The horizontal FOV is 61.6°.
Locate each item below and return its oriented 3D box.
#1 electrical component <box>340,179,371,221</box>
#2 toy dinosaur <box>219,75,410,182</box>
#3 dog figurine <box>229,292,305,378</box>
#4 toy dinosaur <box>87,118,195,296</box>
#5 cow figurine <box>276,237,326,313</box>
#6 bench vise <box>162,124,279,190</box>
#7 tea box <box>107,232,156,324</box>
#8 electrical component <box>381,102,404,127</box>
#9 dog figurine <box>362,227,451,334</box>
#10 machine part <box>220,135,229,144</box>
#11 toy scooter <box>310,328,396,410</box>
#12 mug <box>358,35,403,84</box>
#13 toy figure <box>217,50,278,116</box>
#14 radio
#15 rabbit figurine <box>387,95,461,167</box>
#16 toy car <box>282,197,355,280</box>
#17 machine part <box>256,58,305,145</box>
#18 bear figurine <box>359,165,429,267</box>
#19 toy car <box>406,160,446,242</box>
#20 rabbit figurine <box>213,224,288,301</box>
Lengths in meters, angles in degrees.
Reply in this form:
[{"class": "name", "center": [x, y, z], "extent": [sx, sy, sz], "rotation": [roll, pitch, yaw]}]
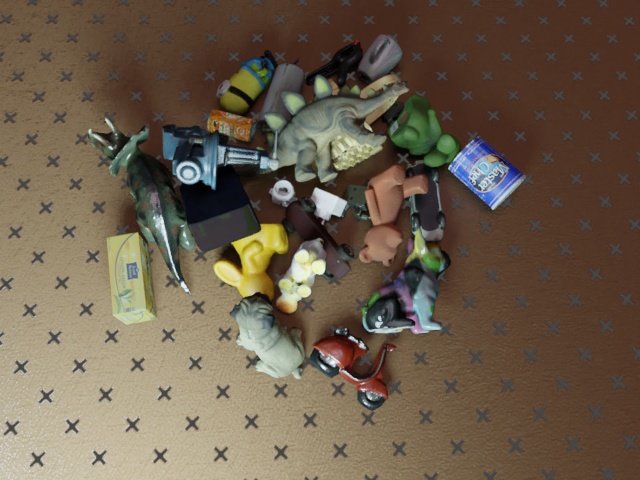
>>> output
[{"class": "electrical component", "center": [0.094, -0.090, 1.229], "extent": [0.078, 0.045, 0.102], "rotation": [4, 65, 29]}, {"class": "toy dinosaur", "center": [-0.026, -0.222, 1.151], "extent": [0.471, 0.105, 0.198], "rotation": [-28, 74, 21]}, {"class": "dog figurine", "center": [-0.093, 0.193, 1.041], "extent": [0.172, 0.190, 0.121], "rotation": [33, 73, 8]}, {"class": "toy dinosaur", "center": [-0.351, -0.087, 1.132], "extent": [0.131, 0.192, 0.405], "rotation": [-29, 73, -9]}, {"class": "cow figurine", "center": [-0.043, 0.072, 1.131], "extent": [0.068, 0.167, 0.098], "rotation": [27, 30, -6]}, {"class": "bench vise", "center": [-0.207, -0.177, 1.116], "extent": [0.241, 0.224, 0.128], "rotation": [3, 111, -9]}, {"class": "tea box", "center": [-0.392, 0.081, 1.120], "extent": [0.068, 0.098, 0.169], "rotation": [-10, 69, -6]}, {"class": "electrical component", "center": [0.182, -0.314, 1.320], "extent": [0.063, 0.021, 0.094], "rotation": [-11, 70, -6]}, {"class": "dog figurine", "center": [0.182, 0.086, 1.130], "extent": [0.192, 0.108, 0.219], "rotation": [2, 71, -3]}, {"class": "machine part", "center": [-0.268, -0.191, 1.253], "extent": [0.084, 0.039, 0.139], "rotation": [31, 74, 14]}, {"class": "toy scooter", "center": [0.079, 0.241, 1.092], "extent": [0.184, 0.075, 0.135], "rotation": [37, 74, 7]}, {"class": "mug", "center": [0.144, -0.443, 1.325], "extent": [0.081, 0.109, 0.107], "rotation": [37, 87, 7]}, {"class": "toy figure", "center": [-0.172, -0.378, 1.300], "extent": [0.089, 0.082, 0.180], "rotation": [39, 71, 13]}, {"class": "radio", "center": [-0.215, -0.071, 1.128], "extent": [0.131, 0.073, 0.230], "rotation": [-23, 32, -7]}, {"class": "rabbit figurine", "center": [0.261, -0.235, 1.232], "extent": [0.170, 0.159, 0.121], "rotation": [25, 113, -17]}, {"class": "toy car", "center": [-0.002, -0.004, 1.173], "extent": [0.202, 0.053, 0.089], "rotation": [50, 118, 13]}, {"class": "machine part", "center": [-0.093, -0.334, 1.289], "extent": [0.079, 0.079, 0.243], "rotation": [14, 70, 3]}, {"class": "bear figurine", "center": [0.152, -0.046, 1.152], "extent": [0.120, 0.132, 0.196], "rotation": [16, 71, -37]}, {"class": "toy car", "center": [0.240, -0.090, 1.226], "extent": [0.074, 0.056, 0.202], "rotation": [-4, 69, 2]}, {"class": "rabbit figurine", "center": [-0.142, 0.053, 1.133], "extent": [0.162, 0.122, 0.173], "rotation": [-3, 90, -11]}]
